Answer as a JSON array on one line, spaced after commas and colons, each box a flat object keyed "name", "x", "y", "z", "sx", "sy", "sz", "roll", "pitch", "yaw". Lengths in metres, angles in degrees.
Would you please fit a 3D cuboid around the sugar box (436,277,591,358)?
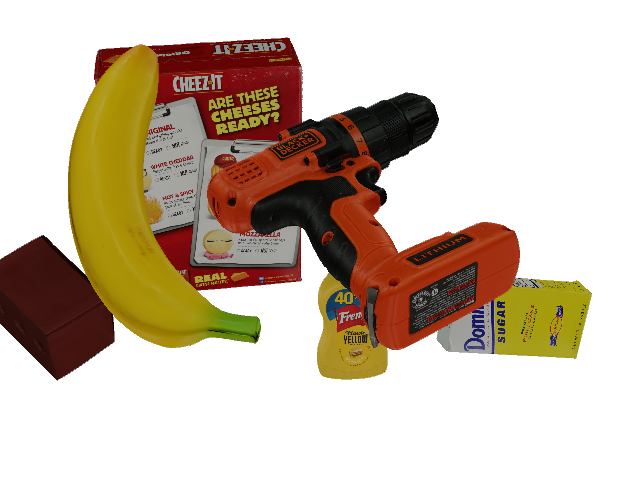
[{"name": "sugar box", "x": 0.239, "y": 0.094, "z": 1.318, "sx": 0.176, "sy": 0.093, "sz": 0.048, "roll": 3, "pitch": 18, "yaw": -16}]

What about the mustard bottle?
[{"name": "mustard bottle", "x": 0.045, "y": 0.092, "z": 1.445, "sx": 0.096, "sy": 0.192, "sz": 0.058, "roll": -2, "pitch": 21, "yaw": -6}]

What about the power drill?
[{"name": "power drill", "x": 0.043, "y": -0.022, "z": 0.705, "sx": 0.184, "sy": 0.057, "sz": 0.188, "roll": -27, "pitch": 44, "yaw": -21}]

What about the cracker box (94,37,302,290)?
[{"name": "cracker box", "x": -0.100, "y": -0.060, "z": 0.914, "sx": 0.164, "sy": 0.214, "sz": 0.072, "roll": -5, "pitch": 34, "yaw": -8}]

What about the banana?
[{"name": "banana", "x": -0.091, "y": -0.019, "z": 0.531, "sx": 0.069, "sy": 0.198, "sz": 0.037, "roll": -13, "pitch": -33, "yaw": -17}]

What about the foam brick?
[{"name": "foam brick", "x": -0.185, "y": 0.046, "z": 0.730, "sx": 0.078, "sy": 0.053, "sz": 0.051, "roll": 38, "pitch": 55, "yaw": 26}]
